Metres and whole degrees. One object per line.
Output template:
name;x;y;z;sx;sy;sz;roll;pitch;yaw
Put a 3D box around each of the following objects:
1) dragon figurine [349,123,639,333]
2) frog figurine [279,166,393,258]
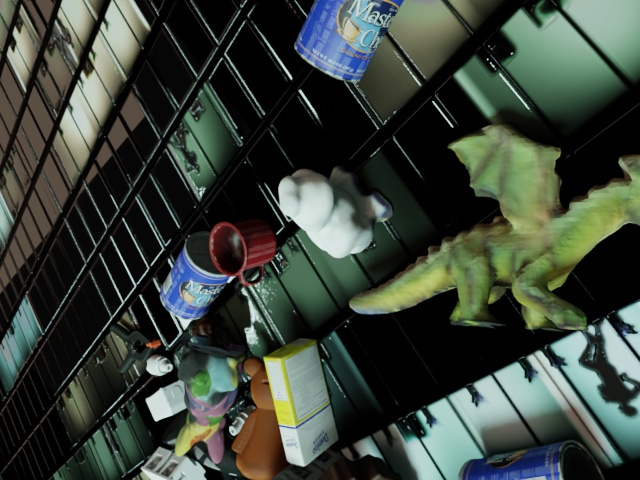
dragon figurine;0.200;-0.015;0.613;0.409;0.122;0.244;-1;81;38
frog figurine;0.002;-0.036;0.711;0.120;0.161;0.139;-41;74;40
